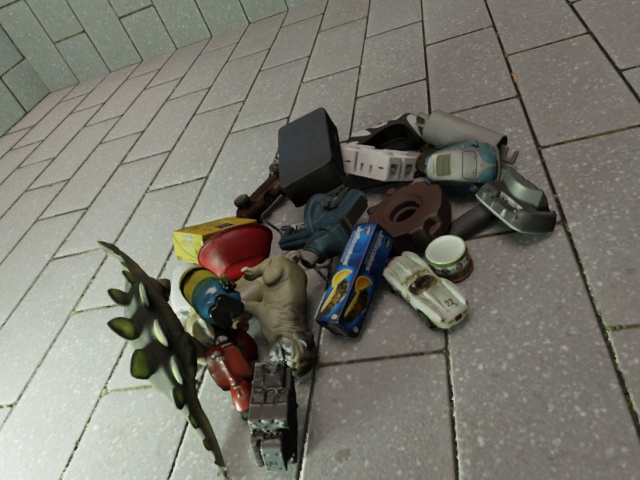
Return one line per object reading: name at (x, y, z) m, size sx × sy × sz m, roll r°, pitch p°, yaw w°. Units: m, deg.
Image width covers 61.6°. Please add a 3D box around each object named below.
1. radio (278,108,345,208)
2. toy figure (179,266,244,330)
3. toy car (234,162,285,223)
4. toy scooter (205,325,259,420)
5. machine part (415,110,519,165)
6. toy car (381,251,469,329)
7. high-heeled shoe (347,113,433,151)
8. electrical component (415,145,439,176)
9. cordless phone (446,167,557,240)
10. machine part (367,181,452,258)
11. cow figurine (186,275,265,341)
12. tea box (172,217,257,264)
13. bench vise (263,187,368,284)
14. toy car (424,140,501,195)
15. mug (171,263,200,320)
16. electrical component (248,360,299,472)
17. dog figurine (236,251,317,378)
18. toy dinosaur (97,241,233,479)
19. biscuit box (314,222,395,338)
radio at (-0.022, -0.189, 1.194) m, size 0.131 × 0.073 × 0.230 m, roll -25°, pitch 43°, yaw 17°
toy figure at (-0.188, 0.094, 0.928) m, size 0.082 × 0.089 × 0.180 m, roll -33°, pitch 19°, yaw -16°
toy car at (-0.129, -0.110, 1.310) m, size 0.053 × 0.089 × 0.202 m, roll 11°, pitch 48°, yaw 42°
toy scooter at (-0.148, 0.197, 0.895) m, size 0.075 × 0.135 × 0.184 m, roll -26°, pitch 35°, yaw 1°
machine part at (0.312, -0.219, 1.164) m, size 0.243 × 0.079 × 0.079 m, roll 31°, pitch 61°, yaw 28°
toy car at (0.173, 0.080, 0.922) m, size 0.073 × 0.056 × 0.202 m, roll -32°, pitch 37°, yaw -10°
high-heeled shoe at (0.170, -0.233, 1.305) m, size 0.145 × 0.086 × 0.249 m, roll -45°, pitch 37°, yaw -20°
electrical component at (0.257, -0.177, 1.212) m, size 0.078 × 0.045 × 0.102 m, roll -55°, pitch 34°, yaw 7°
cordless phone at (0.315, -0.034, 0.984) m, size 0.184 × 0.088 × 0.147 m, roll -35°, pitch 36°, yaw 5°
machine part at (0.172, -0.044, 1.057) m, size 0.179 × 0.056 × 0.179 m, roll -25°, pitch 33°, yaw 17°
cow figurine at (-0.174, 0.124, 1.045) m, size 0.195 × 0.085 × 0.127 m, roll -35°, pitch 35°, yaw -20°
tea box at (-0.227, -0.002, 1.188) m, size 0.098 × 0.068 × 0.169 m, roll 6°, pitch 15°, yaw 34°
bench vise at (-0.009, -0.011, 1.096) m, size 0.241 × 0.128 × 0.223 m, roll -12°, pitch 42°, yaw 45°
toy car at (0.275, -0.147, 1.084) m, size 0.162 × 0.103 × 0.109 m, roll 2°, pitch 88°, yaw 36°
mug at (-0.260, 0.112, 1.124) m, size 0.110 × 0.080 × 0.107 m, roll -8°, pitch 48°, yaw 9°
electrical component at (-0.065, 0.260, 0.780) m, size 0.058 × 0.114 × 0.134 m, roll -6°, pitch 39°, yaw 4°
dog figurine at (-0.046, 0.122, 0.928) m, size 0.191 × 0.121 × 0.172 m, roll 32°, pitch 103°, yaw 46°
toy dinosaur at (-0.255, 0.184, 0.883) m, size 0.105 × 0.198 × 0.471 m, roll -35°, pitch 78°, yaw -4°
biscuit box at (0.064, 0.067, 0.947) m, size 0.059 × 0.062 × 0.202 m, roll -3°, pitch 56°, yaw 47°
